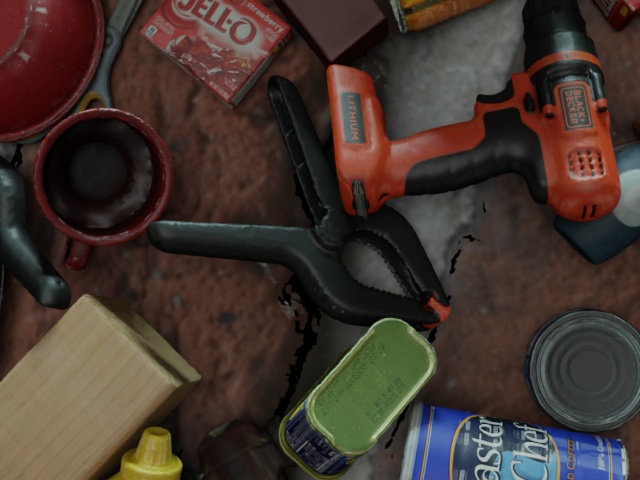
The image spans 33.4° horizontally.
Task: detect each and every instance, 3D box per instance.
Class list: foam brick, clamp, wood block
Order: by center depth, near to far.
[{"bbox_3d":[-0.005,0.001,0.743,0.210,0.036,0.164,43,64,1],"label":"clamp"},{"bbox_3d":[-0.191,0.143,0.748,0.090,0.091,0.206,44,91,7],"label":"wood block"},{"bbox_3d":[0.006,-0.167,0.769,0.053,0.051,0.078,-37,83,1],"label":"foam brick"},{"bbox_3d":[-0.240,0.011,0.772,0.120,0.039,0.171,-42,57,24],"label":"clamp"}]

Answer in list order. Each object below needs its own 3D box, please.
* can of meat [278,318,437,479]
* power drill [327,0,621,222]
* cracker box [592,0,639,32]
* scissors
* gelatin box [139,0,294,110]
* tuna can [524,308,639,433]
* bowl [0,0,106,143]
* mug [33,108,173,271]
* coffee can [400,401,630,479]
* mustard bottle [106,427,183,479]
[{"bbox_3d":[0.025,0.106,0.714,0.057,0.084,0.102,41,66,5],"label":"can of meat"},{"bbox_3d":[0.101,-0.092,0.729,0.188,0.057,0.184,-7,60,6],"label":"power drill"},{"bbox_3d":[0.216,-0.281,0.745,0.164,0.072,0.214,-35,84,3],"label":"cracker box"},{"bbox_3d":[-0.179,-0.146,0.804,0.096,0.016,0.202,12,87,7],"label":"scissors"},{"bbox_3d":[-0.076,-0.152,0.787,0.089,0.030,0.073,39,90,7],"label":"gelatin box"},{"bbox_3d":[0.186,0.090,0.740,0.086,0.033,0.086,0,86,7],"label":"tuna can"},{"bbox_3d":[-0.242,-0.155,0.781,0.162,0.055,0.162,-2,79,11],"label":"bowl"},{"bbox_3d":[-0.159,-0.036,0.751,0.093,0.082,0.117,12,95,-20],"label":"mug"},{"bbox_3d":[0.122,0.170,0.707,0.140,0.103,0.103,10,87,6],"label":"coffee can"},{"bbox_3d":[-0.126,0.219,0.729,0.096,0.058,0.192,14,103,13],"label":"mustard bottle"}]
